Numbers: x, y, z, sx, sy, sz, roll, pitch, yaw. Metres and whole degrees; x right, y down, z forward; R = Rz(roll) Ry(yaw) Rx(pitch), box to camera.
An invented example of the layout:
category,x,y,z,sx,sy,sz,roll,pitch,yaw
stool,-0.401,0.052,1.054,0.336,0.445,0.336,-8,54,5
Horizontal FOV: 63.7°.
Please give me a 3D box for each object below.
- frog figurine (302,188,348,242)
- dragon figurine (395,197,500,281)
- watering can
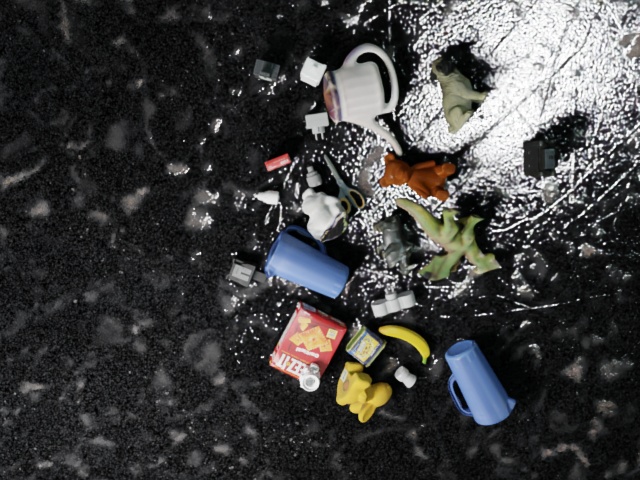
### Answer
category,x,y,z,sx,sy,sz,roll,pitch,yaw
frog figurine,0.005,-0.079,1.573,0.123,0.135,0.162,3,35,-52
dragon figurine,0.377,0.016,1.570,0.409,0.240,0.123,11,12,-16
watering can,0.131,-0.400,1.536,0.224,0.343,0.105,-13,15,-3
